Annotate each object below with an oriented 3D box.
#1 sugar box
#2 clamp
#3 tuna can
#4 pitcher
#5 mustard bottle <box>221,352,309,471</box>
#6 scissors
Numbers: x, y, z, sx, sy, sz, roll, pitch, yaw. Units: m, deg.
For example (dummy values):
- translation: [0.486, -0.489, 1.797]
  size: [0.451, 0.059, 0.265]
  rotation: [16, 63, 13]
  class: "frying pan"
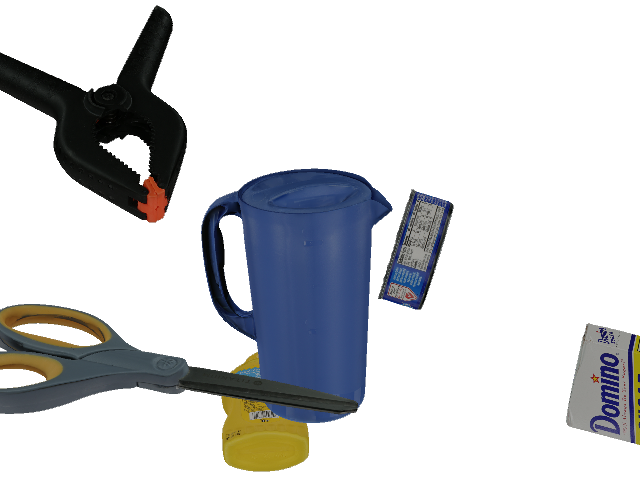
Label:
- translation: [0.315, 0.141, 0.951]
  size: [0.176, 0.093, 0.048]
  rotation: [11, 23, 15]
  class: "sugar box"
- translation: [-0.149, -0.100, 0.786]
  size: [0.164, 0.210, 0.036]
  rotation: [-23, -34, -25]
  class: "clamp"
- translation: [0.071, 0.007, 0.795]
  size: [0.034, 0.086, 0.086]
  rotation: [17, 1, 5]
  class: "tuna can"
- translation: [-0.021, 0.056, 1.078]
  size: [0.144, 0.243, 0.149]
  rotation: [-19, 28, -38]
  class: "pitcher"
- translation: [-0.068, 0.189, 1.252]
  size: [0.096, 0.058, 0.191]
  rotation: [-4, 28, -4]
  class: "mustard bottle"
- translation: [-0.092, 0.072, 0.517]
  size: [0.202, 0.016, 0.096]
  rotation: [16, 29, 27]
  class: "scissors"
